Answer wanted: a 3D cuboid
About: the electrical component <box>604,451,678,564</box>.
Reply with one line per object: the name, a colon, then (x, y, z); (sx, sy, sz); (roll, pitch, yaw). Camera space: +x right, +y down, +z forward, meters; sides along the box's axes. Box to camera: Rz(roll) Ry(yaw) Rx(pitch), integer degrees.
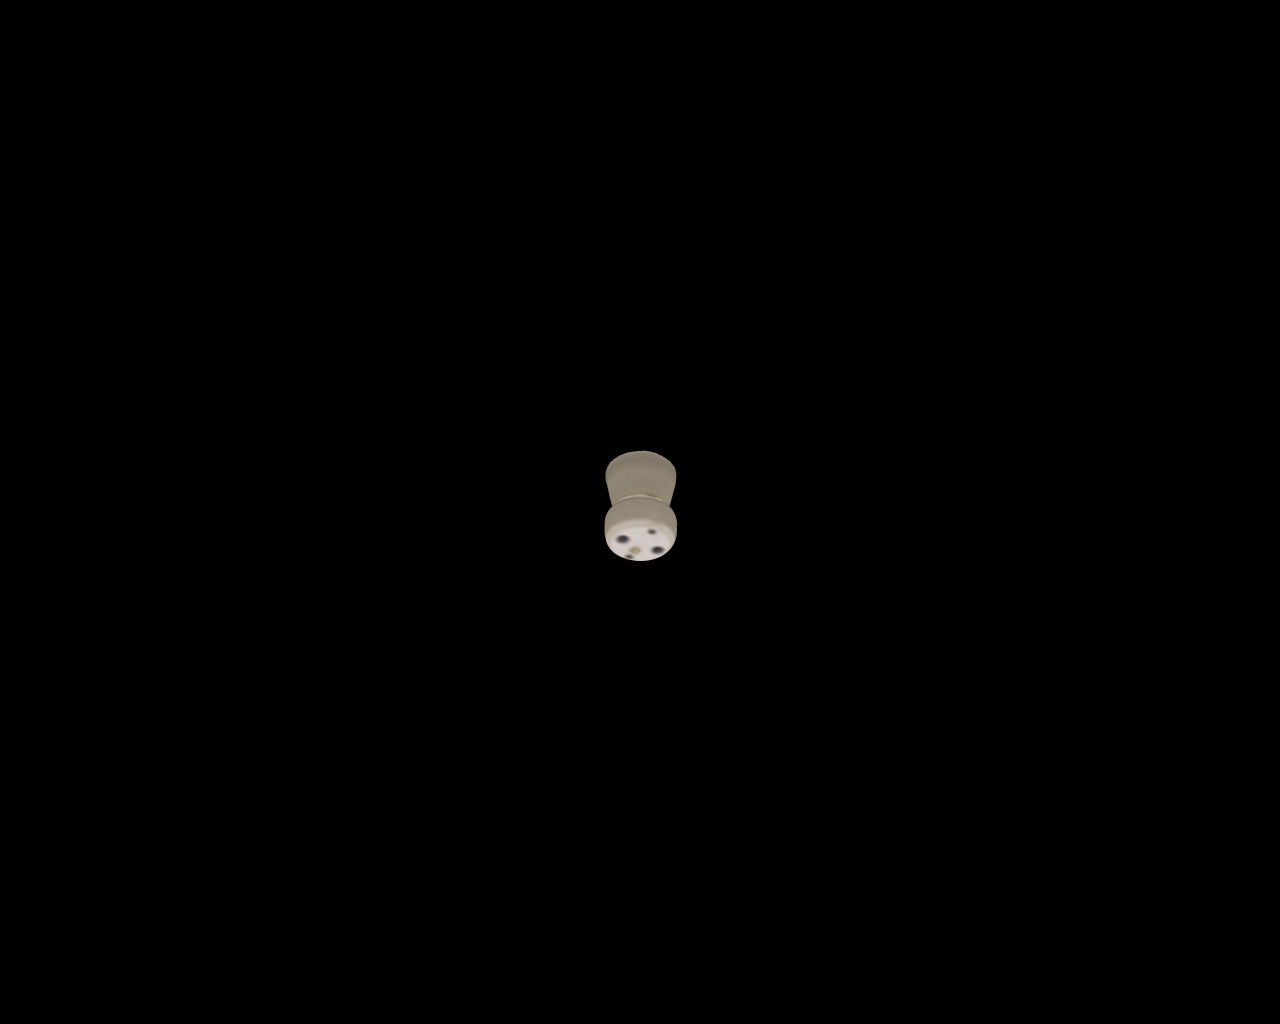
electrical component: (0.001, -0.003, 0.650); (0.045, 0.055, 0.044); (0, -37, 0)
